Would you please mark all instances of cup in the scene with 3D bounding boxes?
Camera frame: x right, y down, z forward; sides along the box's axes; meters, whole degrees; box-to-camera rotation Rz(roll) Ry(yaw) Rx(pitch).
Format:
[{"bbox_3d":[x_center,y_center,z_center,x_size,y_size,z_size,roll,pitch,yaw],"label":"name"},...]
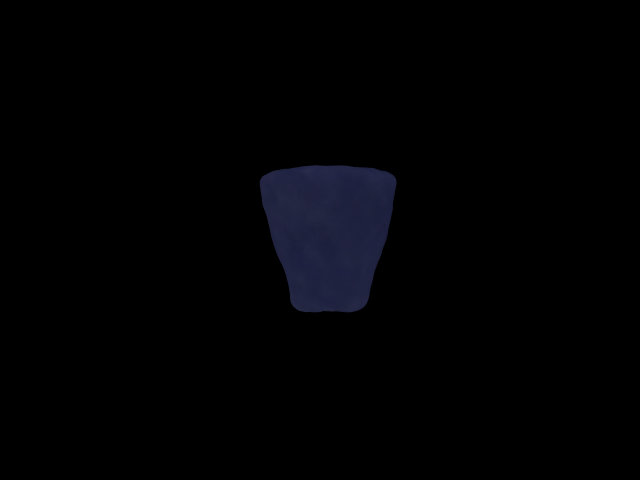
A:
[{"bbox_3d":[0.004,0.001,0.400,0.092,0.095,0.117,0,0,-7],"label":"cup"}]
